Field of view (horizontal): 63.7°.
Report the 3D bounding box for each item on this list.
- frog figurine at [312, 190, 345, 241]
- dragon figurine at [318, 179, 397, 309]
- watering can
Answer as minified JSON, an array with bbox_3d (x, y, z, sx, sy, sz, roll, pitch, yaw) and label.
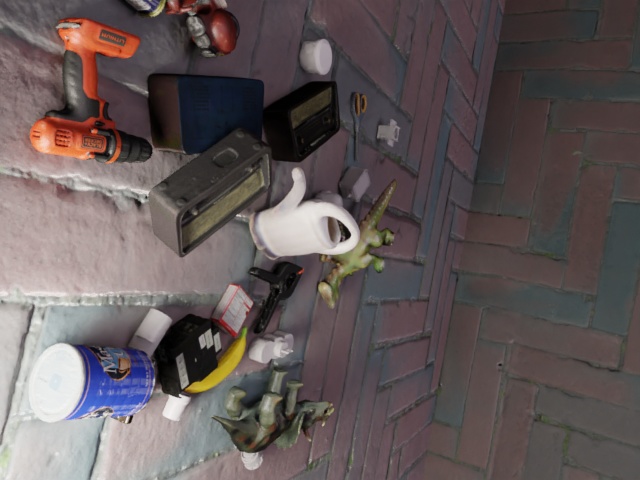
[{"bbox_3d":[0.004,-0.067,1.330,0.135,0.122,0.163,44,24,-47],"label":"frog figurine"},{"bbox_3d":[0.096,-0.004,1.473,0.241,0.123,0.410,16,90,-53],"label":"dragon figurine"},{"bbox_3d":[-0.050,-0.044,1.087,0.342,0.223,0.106,46,39,-54],"label":"watering can"}]
